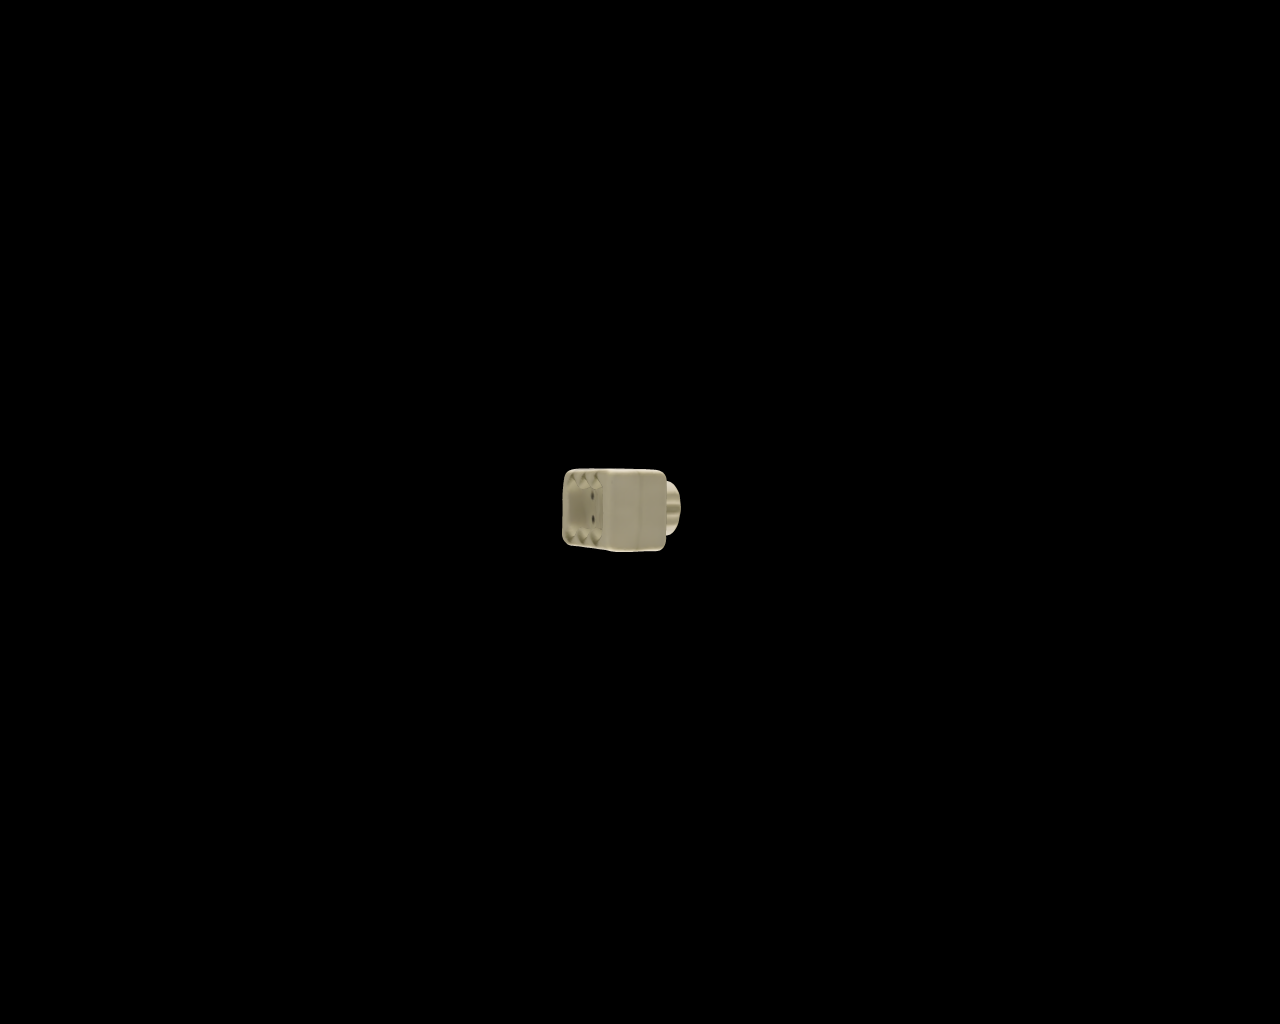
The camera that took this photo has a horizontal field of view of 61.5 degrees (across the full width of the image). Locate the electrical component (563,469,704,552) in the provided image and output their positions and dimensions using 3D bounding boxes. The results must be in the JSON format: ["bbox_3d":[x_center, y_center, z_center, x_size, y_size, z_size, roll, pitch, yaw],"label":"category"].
[{"bbox_3d":[0.001,-0.003,0.650,0.077,0.047,0.065,-1,3,-28],"label":"electrical component"}]
